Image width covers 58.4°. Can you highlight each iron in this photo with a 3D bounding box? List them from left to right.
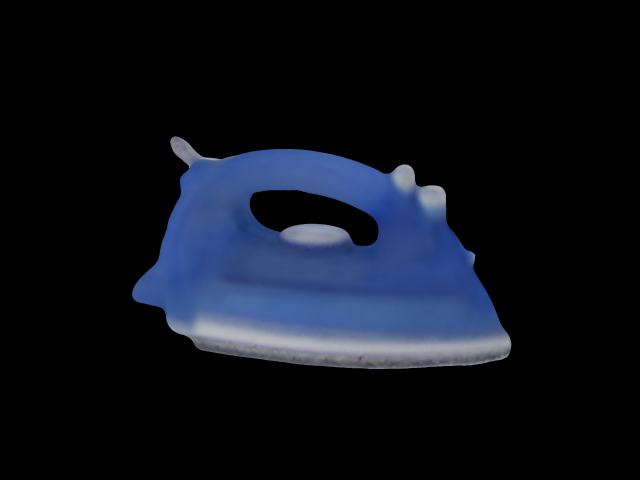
[{"bbox_3d":[0.004,0.001,0.400,0.257,0.141,0.119,4,15,14],"label":"iron"}]
